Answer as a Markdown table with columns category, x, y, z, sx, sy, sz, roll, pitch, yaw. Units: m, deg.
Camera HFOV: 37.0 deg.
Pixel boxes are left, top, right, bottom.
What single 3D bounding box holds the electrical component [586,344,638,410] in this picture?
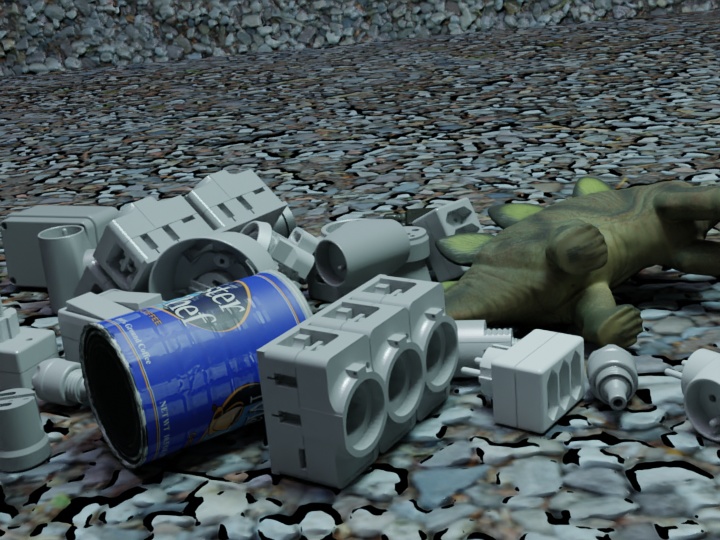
| category | x | y | z | sx | sy | sz | roll | pitch | yaw |
| --- | --- | --- | --- | --- | --- | --- | --- | --- | --- |
| electrical component | 0.176 | 0.078 | 0.747 | 0.035 | 0.035 | 0.061 | -2 | 21 | 8 |

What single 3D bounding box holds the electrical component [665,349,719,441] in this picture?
| category | x | y | z | sx | sy | sz | roll | pitch | yaw |
| --- | --- | --- | --- | --- | --- | --- | --- | --- | --- |
| electrical component | 0.243 | 0.076 | 0.721 | 0.077 | 0.043 | 0.079 | -18 | 23 | -34 |

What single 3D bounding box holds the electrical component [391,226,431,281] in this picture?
| category | x | y | z | sx | sy | sz | roll | pitch | yaw |
| --- | --- | --- | --- | --- | --- | --- | --- | --- | --- |
| electrical component | 0.044 | -0.008 | 1.002 | 0.045 | 0.055 | 0.045 | -5 | 19 | 2 |

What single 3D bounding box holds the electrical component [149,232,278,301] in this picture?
| category | x | y | z | sx | sy | sz | roll | pitch | yaw |
| --- | --- | --- | --- | --- | --- | --- | --- | --- | --- |
| electrical component | -0.120 | 0.016 | 0.913 | 0.099 | 0.099 | 0.064 | 3 | 14 | 22 |

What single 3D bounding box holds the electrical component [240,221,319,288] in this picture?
| category | x | y | z | sx | sy | sz | roll | pitch | yaw |
| --- | --- | --- | --- | --- | --- | --- | --- | --- | --- |
| electrical component | -0.083 | -0.009 | 0.974 | 0.057 | 0.078 | 0.058 | 30 | 3 | -28 |

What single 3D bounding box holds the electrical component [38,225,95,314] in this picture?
| category | x | y | z | sx | sy | sz | roll | pitch | yaw |
| --- | --- | --- | --- | --- | --- | --- | --- | --- | --- |
| electrical component | -0.263 | -0.001 | 1.031 | 0.079 | 0.077 | 0.043 | -4 | 19 | 4 |

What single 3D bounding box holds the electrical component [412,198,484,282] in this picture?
| category | x | y | z | sx | sy | sz | roll | pitch | yaw |
| --- | --- | --- | --- | --- | --- | --- | --- | --- | --- |
| electrical component | 0.078 | -0.022 | 1.031 | 0.047 | 0.065 | 0.077 | -22 | -5 | -40 |

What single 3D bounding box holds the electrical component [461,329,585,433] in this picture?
| category | x | y | z | sx | sy | sz | roll | pitch | yaw |
| --- | --- | --- | --- | --- | --- | --- | --- | --- | --- |
| electrical component | 0.109 | 0.074 | 0.757 | 0.077 | 0.047 | 0.066 | 9 | 23 | 36 |

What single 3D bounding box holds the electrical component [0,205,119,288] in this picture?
| category | x | y | z | sx | sy | sz | roll | pitch | yaw |
| --- | --- | --- | --- | --- | --- | --- | --- | --- | --- |
| electrical component | -0.305 | -0.023 | 1.106 | 0.113 | 0.078 | 0.057 | 2 | 17 | 20 |

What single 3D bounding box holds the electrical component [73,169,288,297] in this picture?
| category | x | y | z | sx | sy | sz | roll | pitch | yaw |
| --- | --- | --- | --- | --- | --- | --- | --- | --- | --- |
| electrical component | -0.167 | -0.022 | 1.000 | 0.060 | 0.105 | 0.186 | 47 | 39 | 13 |

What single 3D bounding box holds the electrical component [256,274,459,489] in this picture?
| category | x | y | z | sx | sy | sz | roll | pitch | yaw |
| --- | --- | --- | --- | --- | --- | --- | --- | --- | --- |
| electrical component | 0.004 | 0.071 | 0.727 | 0.062 | 0.089 | 0.150 | 7 | 22 | 32 |

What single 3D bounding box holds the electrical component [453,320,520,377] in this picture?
| category | x | y | z | sx | sy | sz | roll | pitch | yaw |
| --- | --- | --- | --- | --- | --- | --- | --- | --- | --- |
| electrical component | 0.085 | 0.059 | 0.811 | 0.081 | 0.043 | 0.043 | -2 | 19 | 11 |

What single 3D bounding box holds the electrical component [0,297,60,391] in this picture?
| category | x | y | z | sx | sy | sz | roll | pitch | yaw |
| --- | --- | --- | --- | --- | --- | --- | --- | --- | --- |
| electrical component | -0.297 | 0.054 | 0.879 | 0.083 | 0.075 | 0.047 | 4 | 21 | 25 |

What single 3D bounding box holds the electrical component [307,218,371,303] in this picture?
| category | x | y | z | sx | sy | sz | roll | pitch | yaw |
| --- | --- | --- | --- | --- | --- | --- | --- | --- | --- |
| electrical component | -0.006 | -0.013 | 1.023 | 0.054 | 0.059 | 0.095 | 11 | 25 | 39 |

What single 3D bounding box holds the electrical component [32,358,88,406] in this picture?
| category | x | y | z | sx | sy | sz | roll | pitch | yaw |
| --- | --- | --- | --- | --- | --- | --- | --- | --- | --- |
| electrical component | -0.219 | 0.088 | 0.825 | 0.061 | 0.035 | 0.035 | 7 | 22 | 26 |

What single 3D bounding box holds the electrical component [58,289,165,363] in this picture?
| category | x | y | z | sx | sy | sz | roll | pitch | yaw |
| --- | --- | --- | --- | --- | --- | --- | --- | --- | --- |
| electrical component | -0.203 | 0.050 | 0.889 | 0.096 | 0.061 | 0.062 | 11 | 24 | 38 |

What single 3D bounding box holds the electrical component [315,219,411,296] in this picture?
| category | x | y | z | sx | sy | sz | roll | pitch | yaw |
| --- | --- | --- | --- | --- | --- | --- | --- | --- | --- |
| electrical component | 0.000 | 0.000 | 0.956 | 0.077 | 0.079 | 0.044 | -19 | 40 | -40 |

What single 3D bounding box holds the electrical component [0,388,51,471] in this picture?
| category | x | y | z | sx | sy | sz | roll | pitch | yaw |
| --- | --- | --- | --- | --- | --- | --- | --- | --- | --- |
| electrical component | -0.238 | 0.110 | 0.746 | 0.040 | 0.046 | 0.040 | -5 | 19 | 2 |
